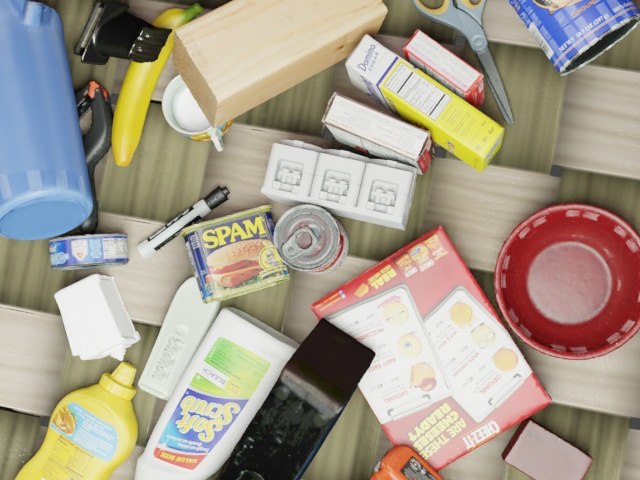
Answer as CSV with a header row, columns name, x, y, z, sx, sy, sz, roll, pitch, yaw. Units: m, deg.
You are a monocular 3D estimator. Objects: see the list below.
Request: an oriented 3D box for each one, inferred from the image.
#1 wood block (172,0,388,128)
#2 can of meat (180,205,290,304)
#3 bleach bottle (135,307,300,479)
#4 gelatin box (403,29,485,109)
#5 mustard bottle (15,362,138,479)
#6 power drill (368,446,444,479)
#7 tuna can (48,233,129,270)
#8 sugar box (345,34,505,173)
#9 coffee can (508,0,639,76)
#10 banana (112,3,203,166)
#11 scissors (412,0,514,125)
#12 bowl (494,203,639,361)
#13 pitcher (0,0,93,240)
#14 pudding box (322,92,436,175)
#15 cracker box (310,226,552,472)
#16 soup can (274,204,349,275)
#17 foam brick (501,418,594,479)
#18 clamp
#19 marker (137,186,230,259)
name,x,y,z,sx,sy,sz,roll,pitch,yaw
wood block,-0.044,-0.214,1.127,0.206,0.091,0.090,-30,83,-14
can of meat,-0.090,0.017,1.152,0.102,0.057,0.084,-16,86,-16
bleach bottle,-0.121,0.203,1.151,0.102,0.068,0.251,29,92,9
gelatin box,0.133,-0.177,1.133,0.089,0.073,0.030,38,87,15
mustard bottle,-0.255,0.221,1.169,0.096,0.058,0.191,29,90,14
power drill,0.068,0.313,1.083,0.184,0.057,0.188,43,119,7
tuna can,-0.253,0.013,1.171,0.086,0.086,0.034,-5,87,7
sugar box,0.111,-0.142,1.129,0.176,0.093,0.048,33,89,10
coffee can,0.254,-0.258,1.113,0.103,0.102,0.140,-34,82,4
banana,-0.194,-0.179,1.191,0.037,0.070,0.198,23,95,-28
scissors,0.153,-0.219,1.168,0.096,0.016,0.202,-6,85,9
bowl,0.262,0.044,1.112,0.162,0.055,0.162,-1,86,8
pitcher,-0.324,-0.122,1.147,0.145,0.149,0.243,-17,69,0
pudding box,0.064,-0.112,1.132,0.113,0.090,0.039,22,87,11
cracker box,0.115,0.117,1.119,0.164,0.072,0.214,-32,83,6
soup can,-0.007,0.001,1.129,0.068,0.102,0.068,-1,85,7
foam brick,0.235,0.225,1.104,0.078,0.051,0.053,32,89,9
clamp,-0.273,-0.091,1.204,0.120,0.039,0.171,29,90,10
marker,-0.152,-0.021,1.193,0.121,0.020,0.020,-35,82,4
